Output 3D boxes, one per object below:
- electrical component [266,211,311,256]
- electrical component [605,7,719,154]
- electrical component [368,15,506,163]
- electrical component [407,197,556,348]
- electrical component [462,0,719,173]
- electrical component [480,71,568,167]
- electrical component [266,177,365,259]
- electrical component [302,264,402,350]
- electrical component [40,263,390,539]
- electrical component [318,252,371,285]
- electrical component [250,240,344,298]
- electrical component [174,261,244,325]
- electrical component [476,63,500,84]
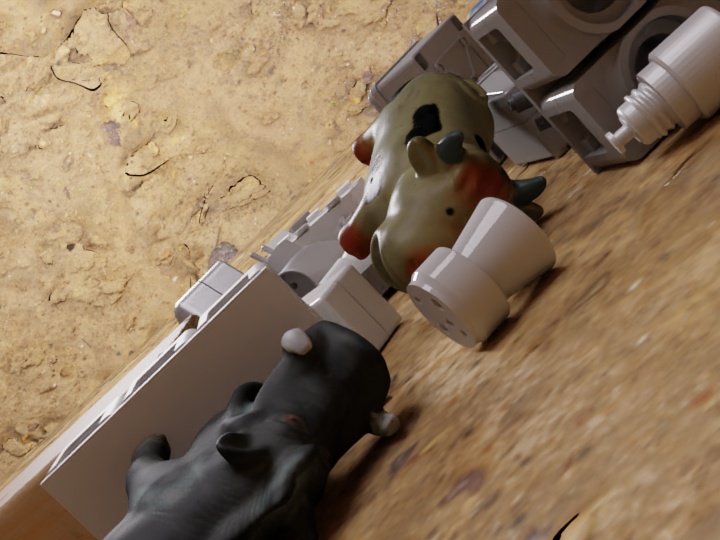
[{"bbox_3d":[-0.054,-0.019,1.078,0.062,0.061,0.096,-45,8,-7],"label":"electrical component"},{"bbox_3d":[0.145,-0.084,0.490,0.078,0.040,0.040,-43,8,10],"label":"electrical component"},{"bbox_3d":[0.075,-0.133,0.859,0.056,0.108,0.108,-35,12,37],"label":"electrical component"},{"bbox_3d":[0.054,0.001,0.485,0.055,0.045,0.045,-46,8,-14],"label":"electrical component"},{"bbox_3d":[0.160,-0.153,0.544,0.186,0.105,0.060,-45,8,-6],"label":"electrical component"},{"bbox_3d":[0.118,-0.113,0.701,0.062,0.061,0.096,-45,8,-7],"label":"electrical component"},{"bbox_3d":[-0.025,-0.020,0.928,0.121,0.063,0.078,-40,9,29],"label":"electrical component"},{"bbox_3d":[-0.030,0.050,0.644,0.083,0.047,0.075,-36,11,46],"label":"electrical component"},{"bbox_3d":[-0.072,0.079,0.548,0.150,0.089,0.062,-44,8,-2],"label":"electrical component"},{"bbox_3d":[0.000,0.000,0.785,0.065,0.044,0.044,-52,10,-22],"label":"electrical component"},{"bbox_3d":[-0.048,0.001,0.836,0.077,0.079,0.043,-37,-31,-60],"label":"electrical component"},{"bbox_3d":[-0.087,0.044,0.790,0.059,0.095,0.053,-47,-33,-22],"label":"electrical component"},{"bbox_3d":[0.114,-0.123,0.792,0.058,0.057,0.078,-41,9,20],"label":"electrical component"}]
